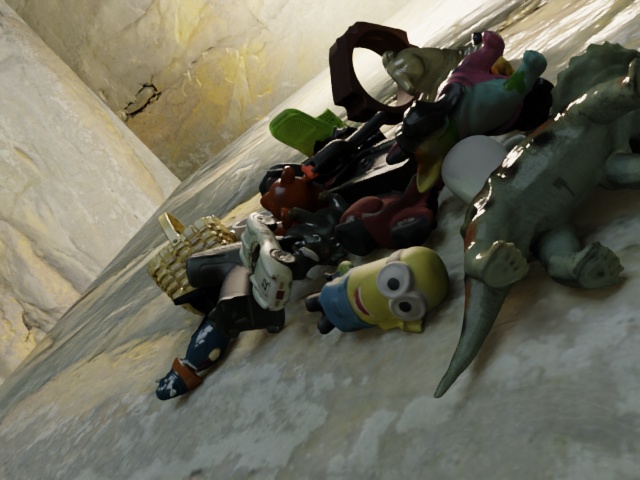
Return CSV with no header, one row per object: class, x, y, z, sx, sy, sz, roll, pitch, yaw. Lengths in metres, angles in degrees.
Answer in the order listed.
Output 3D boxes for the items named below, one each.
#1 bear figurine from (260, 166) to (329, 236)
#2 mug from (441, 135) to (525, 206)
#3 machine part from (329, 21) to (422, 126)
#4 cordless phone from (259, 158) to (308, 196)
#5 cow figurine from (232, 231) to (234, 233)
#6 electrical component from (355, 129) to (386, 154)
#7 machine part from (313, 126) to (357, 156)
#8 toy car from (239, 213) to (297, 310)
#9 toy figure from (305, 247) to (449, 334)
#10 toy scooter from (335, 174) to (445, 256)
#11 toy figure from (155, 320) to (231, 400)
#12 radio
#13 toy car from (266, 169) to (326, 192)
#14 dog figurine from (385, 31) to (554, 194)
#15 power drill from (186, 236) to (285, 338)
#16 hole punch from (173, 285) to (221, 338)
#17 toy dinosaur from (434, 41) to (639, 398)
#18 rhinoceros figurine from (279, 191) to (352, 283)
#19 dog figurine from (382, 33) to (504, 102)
bear figurine,-0.061,-0.063,0.981,0.132,0.120,0.196,-3,-2,23
mug,0.213,-0.074,0.639,0.109,0.080,0.107,-32,33,10
machine part,0.123,-0.356,1.166,0.201,0.201,0.087,-1,-10,-28
cordless phone,-0.053,-0.165,1.311,0.184,0.089,0.146,-45,0,-31
cow figurine,-0.248,0.049,1.267,0.167,0.068,0.098,-45,24,1
electrical component,0.106,-0.208,1.160,0.075,0.047,0.119,-38,19,9
machine part,0.038,-0.205,1.115,0.084,0.039,0.139,-6,-5,-35
toy car,-0.082,0.026,0.788,0.202,0.056,0.073,-124,44,-56
toy figure,0.064,0.059,0.627,0.180,0.082,0.089,-25,28,46
toy scooter,0.109,-0.041,0.762,0.135,0.075,0.184,-51,25,-24
toy figure,-0.205,0.200,0.880,0.154,0.057,0.064,-52,15,-13
radio,0.117,-0.114,0.900,0.131,0.073,0.230,-52,22,-27
toy car,-0.047,-0.107,1.142,0.053,0.089,0.202,-13,13,-39
dog figurine,0.196,-0.156,0.723,0.219,0.191,0.109,-46,57,10
power drill,-0.104,0.061,0.879,0.232,0.085,0.207,-7,36,-6
hole punch,-0.189,0.124,0.995,0.142,0.092,0.116,-29,-6,41
toy dinosaur,0.215,-0.043,0.512,0.405,0.131,0.192,-45,7,5
rhinoceros figurine,-0.002,-0.003,0.858,0.190,0.112,0.073,-43,-20,-46
dog figurine,0.238,-0.353,1.044,0.190,0.172,0.121,-44,29,15
